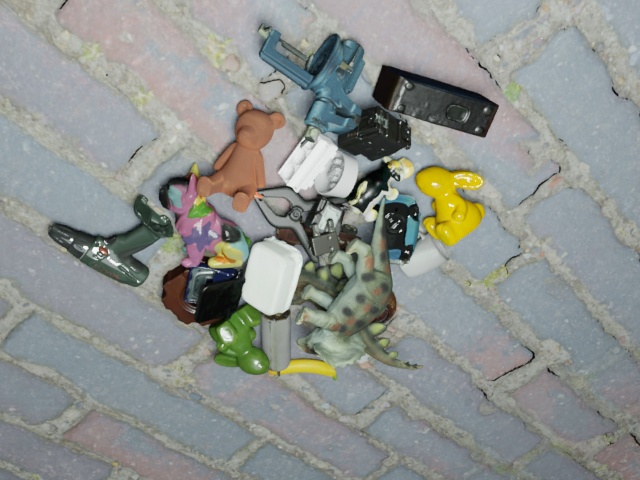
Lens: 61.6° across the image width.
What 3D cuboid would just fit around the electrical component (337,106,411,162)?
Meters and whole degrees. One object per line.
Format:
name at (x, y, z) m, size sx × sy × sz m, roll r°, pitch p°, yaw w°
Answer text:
electrical component at (0.103, -0.211, 1.100) m, size 0.115 × 0.058 × 0.134 m, roll 20°, pitch 158°, yaw -40°

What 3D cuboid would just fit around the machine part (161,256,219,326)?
machine part at (-0.290, 0.127, 1.289) m, size 0.179 × 0.056 × 0.179 m, roll -3°, pitch 121°, yaw -5°

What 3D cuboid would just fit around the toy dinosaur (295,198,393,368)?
toy dinosaur at (0.080, 0.122, 1.171) m, size 0.192 × 0.131 × 0.404 m, roll 35°, pitch 103°, yaw -18°

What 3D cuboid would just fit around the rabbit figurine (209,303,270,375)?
rabbit figurine at (-0.201, 0.266, 1.320) m, size 0.159 × 0.121 × 0.170 m, roll -27°, pitch 99°, yaw 42°

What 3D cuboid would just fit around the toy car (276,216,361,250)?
toy car at (-0.003, -0.004, 1.252) m, size 0.202 × 0.053 × 0.089 m, roll 13°, pitch 114°, yaw -13°

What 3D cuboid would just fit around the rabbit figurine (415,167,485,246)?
rabbit figurine at (0.289, -0.094, 1.202) m, size 0.162 × 0.122 × 0.173 m, roll -35°, pitch 99°, yaw 10°

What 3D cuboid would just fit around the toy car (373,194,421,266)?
toy car at (0.180, -0.019, 1.226) m, size 0.109 × 0.103 × 0.161 m, roll -1°, pitch 82°, yaw 22°

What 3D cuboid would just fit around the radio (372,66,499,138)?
radio at (0.231, -0.276, 1.075) m, size 0.230 × 0.131 × 0.073 m, roll 11°, pitch 116°, yaw -13°

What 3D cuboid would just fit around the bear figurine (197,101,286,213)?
bear figurine at (-0.153, -0.172, 1.085) m, size 0.120 × 0.132 × 0.195 m, roll 26°, pitch 115°, yaw 4°

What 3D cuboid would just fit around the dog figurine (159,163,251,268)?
dog figurine at (-0.246, -0.052, 1.164) m, size 0.192 × 0.108 × 0.219 m, roll 1°, pitch 117°, yaw -6°

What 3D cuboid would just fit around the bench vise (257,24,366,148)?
bench vise at (-0.022, -0.307, 1.010) m, size 0.240 × 0.129 × 0.223 m, roll 30°, pitch 87°, yaw -23°

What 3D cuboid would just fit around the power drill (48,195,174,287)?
power drill at (-0.444, -0.005, 1.179) m, size 0.207 × 0.086 × 0.231 m, roll -39°, pitch 119°, yaw 12°

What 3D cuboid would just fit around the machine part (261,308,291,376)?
machine part at (-0.112, 0.247, 1.367) m, size 0.079 × 0.079 × 0.242 m, roll -2°, pitch 120°, yaw -6°

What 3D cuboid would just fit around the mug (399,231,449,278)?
mug at (0.237, 0.035, 1.289) m, size 0.107 × 0.081 × 0.109 m, roll -39°, pitch 109°, yaw 21°

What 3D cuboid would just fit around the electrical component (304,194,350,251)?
electrical component at (0.008, -0.031, 1.162) m, size 0.075 × 0.048 × 0.119 m, roll 20°, pitch 94°, yaw -20°

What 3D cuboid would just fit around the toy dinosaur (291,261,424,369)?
toy dinosaur at (0.051, 0.178, 1.294) m, size 0.198 × 0.105 × 0.471 m, roll -38°, pitch 104°, yaw 19°

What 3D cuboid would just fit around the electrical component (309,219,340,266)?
electrical component at (0.012, 0.006, 1.133) m, size 0.063 × 0.021 × 0.094 m, roll -15°, pitch 103°, yaw -17°

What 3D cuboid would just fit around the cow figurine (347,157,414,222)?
cow figurine at (0.129, -0.125, 1.163) m, size 0.167 × 0.068 × 0.098 m, roll -47°, pitch 148°, yaw 0°

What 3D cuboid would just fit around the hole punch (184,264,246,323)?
hole punch at (-0.241, 0.113, 1.214) m, size 0.116 × 0.092 × 0.142 m, roll -7°, pitch 125°, yaw -40°
